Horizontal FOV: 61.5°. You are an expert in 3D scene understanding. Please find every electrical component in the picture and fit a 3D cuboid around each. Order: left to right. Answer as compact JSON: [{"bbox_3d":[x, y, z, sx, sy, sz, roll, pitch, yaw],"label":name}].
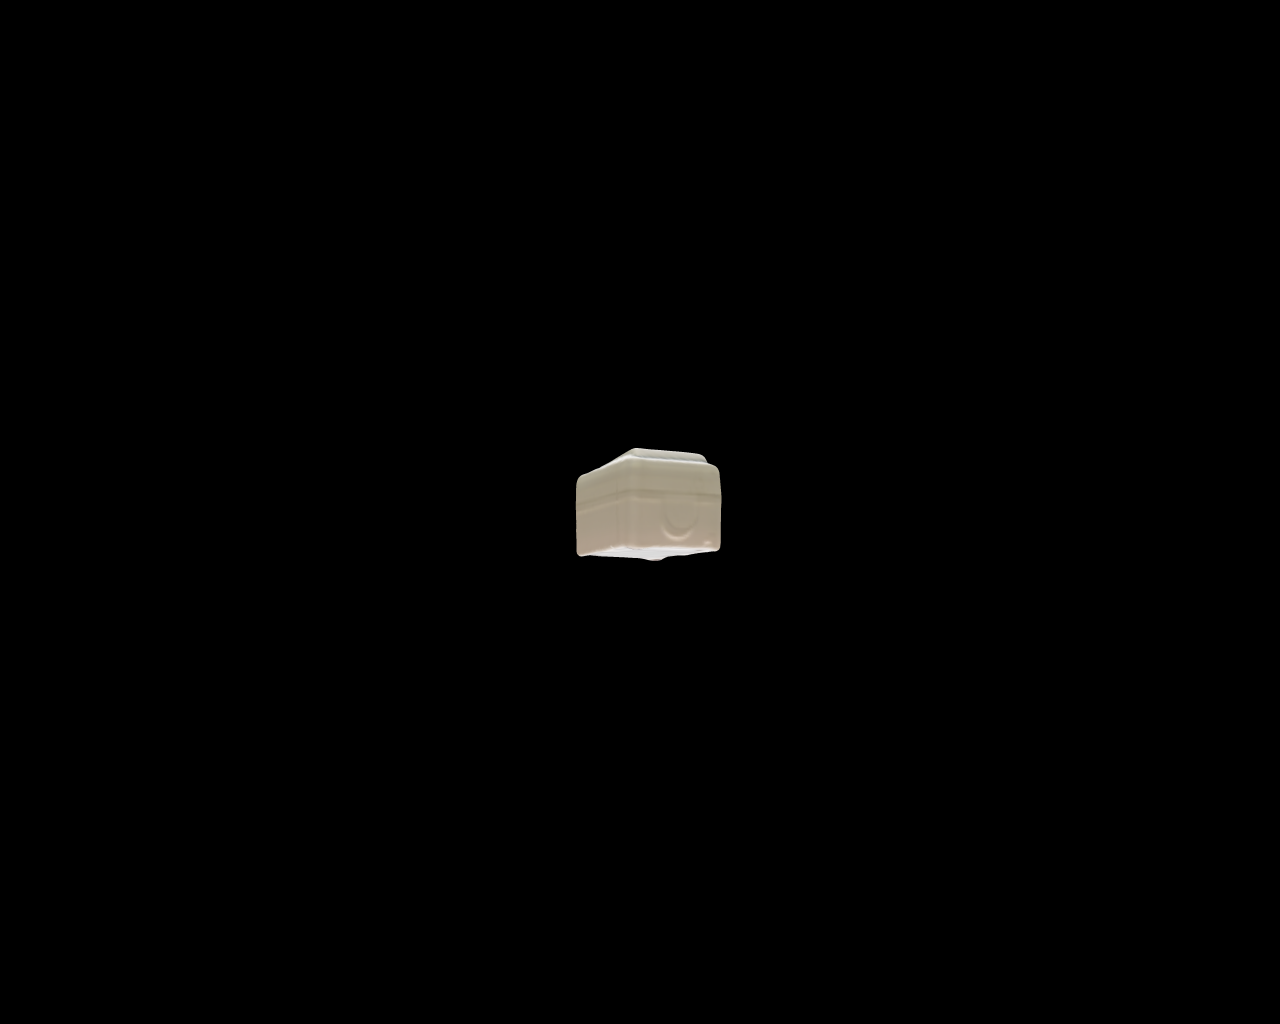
[{"bbox_3d":[0.001,-0.003,0.650,0.062,0.061,0.096,4,-8,-27],"label":"electrical component"}]
